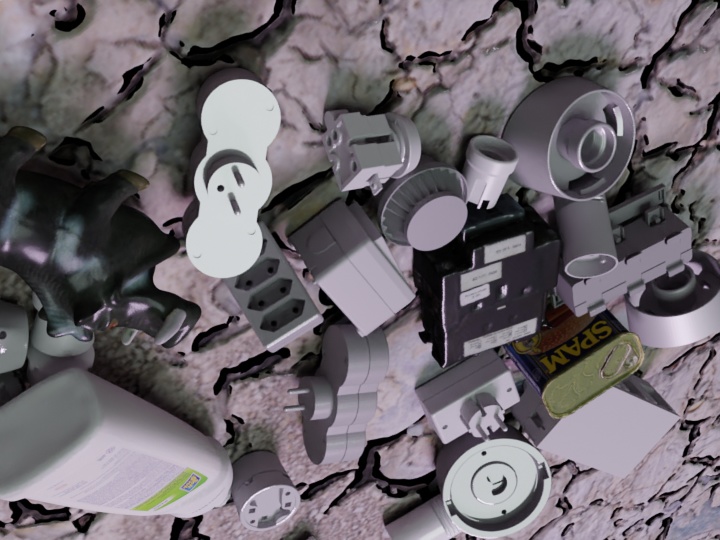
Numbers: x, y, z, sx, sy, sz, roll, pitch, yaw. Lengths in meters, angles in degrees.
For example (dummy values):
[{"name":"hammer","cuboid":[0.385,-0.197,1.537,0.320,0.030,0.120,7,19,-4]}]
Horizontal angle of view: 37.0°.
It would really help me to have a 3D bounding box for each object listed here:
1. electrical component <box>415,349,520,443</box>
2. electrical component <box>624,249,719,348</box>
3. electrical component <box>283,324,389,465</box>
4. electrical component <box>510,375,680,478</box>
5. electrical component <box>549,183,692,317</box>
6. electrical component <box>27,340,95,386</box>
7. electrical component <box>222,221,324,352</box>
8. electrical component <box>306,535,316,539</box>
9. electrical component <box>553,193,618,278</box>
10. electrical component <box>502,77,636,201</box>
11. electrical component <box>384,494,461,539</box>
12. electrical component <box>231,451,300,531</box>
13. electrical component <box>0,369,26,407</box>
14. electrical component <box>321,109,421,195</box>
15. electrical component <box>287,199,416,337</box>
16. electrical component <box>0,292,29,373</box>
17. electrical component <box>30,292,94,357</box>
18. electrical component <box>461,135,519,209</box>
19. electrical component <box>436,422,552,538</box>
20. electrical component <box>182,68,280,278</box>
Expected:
[{"name":"electrical component","cuboid":[0.107,0.126,0.979,0.083,0.075,0.047,-29,132,-5]},{"name":"electrical component","cuboid":[0.293,0.028,0.993,0.099,0.099,0.064,-30,127,-5]},{"name":"electrical component","cuboid":[-0.029,0.107,0.907,0.074,0.052,0.138,-3,125,-26]},{"name":"electrical component","cuboid":[0.232,0.140,1.067,0.150,0.061,0.089,24,111,-39]},{"name":"electrical component","cuboid":[0.225,-0.013,0.943,0.121,0.063,0.078,-26,133,-8]},{"name":"electrical component","cuboid":[-0.222,0.077,0.787,0.048,0.048,0.062,-1,132,-27]},{"name":"electrical component","cuboid":[-0.068,0.016,0.808,0.047,0.083,0.075,-32,171,-3]},{"name":"electrical component","cuboid":[-0.065,0.291,1.039,0.065,0.044,0.044,-27,133,-1]},{"name":"electrical component","cuboid":[0.186,-0.039,0.896,0.043,0.081,0.043,-3,153,-2]},{"name":"electrical component","cuboid":[0.168,-0.104,0.859,0.099,0.064,0.099,-13,116,-28]},{"name":"electrical component","cuboid":[0.070,0.257,1.082,0.081,0.043,0.043,-30,133,-5]},{"name":"electrical component","cuboid":[-0.086,0.193,0.946,0.055,0.047,0.055,-15,130,-18]},{"name":"electrical component","cuboid":[-0.271,0.097,0.777,0.064,0.042,0.081,-21,132,-14]},{"name":"electrical component","cuboid":[0.010,-0.088,0.777,0.055,0.066,0.048,-12,165,-30]},{"name":"electrical component","cuboid":[0.000,0.000,0.834,0.061,0.061,0.096,-37,133,3]},{"name":"electrical component","cuboid":[-0.265,0.031,0.727,0.077,0.044,0.079,3,123,-30]},{"name":"electrical component","cuboid":[-0.207,0.026,0.754,0.045,0.045,0.055,-4,125,-26]},{"name":"electrical component","cuboid":[0.098,-0.076,0.844,0.040,0.040,0.046,-3,131,-27]},{"name":"electrical component","cuboid":[0.126,0.199,1.049,0.108,0.060,0.108,-3,109,-9]},{"name":"electrical component","cuboid":[-0.085,-0.059,0.715,0.052,0.073,0.138,4,111,-16]}]
